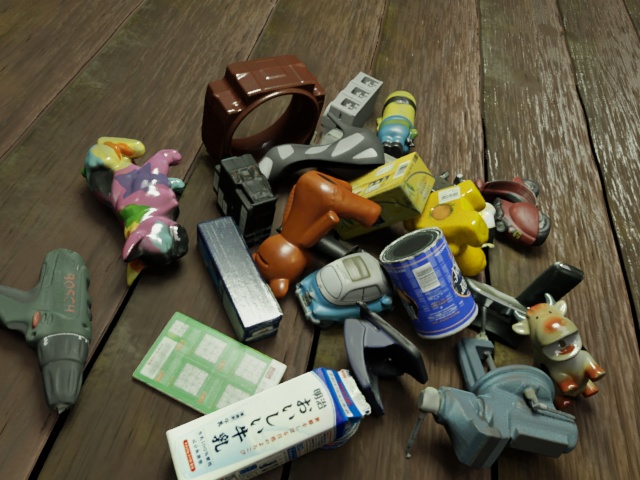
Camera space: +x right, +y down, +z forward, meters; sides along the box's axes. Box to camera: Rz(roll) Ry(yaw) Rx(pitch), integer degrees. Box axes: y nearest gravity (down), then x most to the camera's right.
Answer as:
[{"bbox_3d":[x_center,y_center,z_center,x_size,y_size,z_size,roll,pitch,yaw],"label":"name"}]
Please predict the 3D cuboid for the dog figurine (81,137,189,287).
[{"bbox_3d":[-0.289,-0.043,0.823,0.192,0.108,0.219,11,52,-9],"label":"dog figurine"}]

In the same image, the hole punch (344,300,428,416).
[{"bbox_3d":[0.076,0.167,0.747,0.092,0.142,0.116,-40,49,-10],"label":"hole punch"}]

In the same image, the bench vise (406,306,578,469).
[{"bbox_3d":[0.235,0.214,0.766,0.224,0.128,0.241,5,30,-1],"label":"bench vise"}]

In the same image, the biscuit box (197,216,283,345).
[{"bbox_3d":[-0.127,0.056,0.817,0.063,0.059,0.203,-16,58,-25],"label":"biscuit box"}]

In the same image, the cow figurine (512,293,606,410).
[{"bbox_3d":[0.350,0.163,0.793,0.085,0.194,0.127,-31,53,3],"label":"cow figurine"}]

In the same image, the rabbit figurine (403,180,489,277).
[{"bbox_3d":[0.220,0.010,0.910,0.162,0.173,0.122,-24,43,18],"label":"rabbit figurine"}]

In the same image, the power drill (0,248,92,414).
[{"bbox_3d":[-0.400,0.107,0.684,0.207,0.086,0.232,1,50,-11],"label":"power drill"}]

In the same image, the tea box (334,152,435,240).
[{"bbox_3d":[0.100,-0.072,0.915,0.068,0.170,0.098,50,47,-21],"label":"tea box"}]

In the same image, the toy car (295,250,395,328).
[{"bbox_3d":[0.047,0.067,0.834,0.162,0.102,0.109,-8,54,-24],"label":"toy car"}]

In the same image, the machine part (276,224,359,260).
[{"bbox_3d":[-0.002,-0.003,0.919,0.139,0.039,0.084,28,41,9],"label":"machine part"}]

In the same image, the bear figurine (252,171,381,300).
[{"bbox_3d":[-0.017,-0.003,0.840,0.132,0.195,0.120,16,15,-40],"label":"bear figurine"}]

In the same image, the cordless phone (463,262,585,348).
[{"bbox_3d":[0.310,0.079,0.847,0.147,0.184,0.089,26,54,4],"label":"cordless phone"}]

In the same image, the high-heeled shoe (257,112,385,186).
[{"bbox_3d":[-0.010,-0.119,0.952,0.249,0.086,0.145,-40,78,2],"label":"high-heeled shoe"}]

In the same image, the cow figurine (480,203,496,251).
[{"bbox_3d":[0.242,-0.029,0.995,0.167,0.068,0.098,12,55,-5],"label":"cow figurine"}]

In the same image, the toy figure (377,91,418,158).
[{"bbox_3d":[0.163,-0.237,1.123,0.082,0.089,0.180,24,47,-6],"label":"toy figure"}]

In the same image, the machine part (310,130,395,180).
[{"bbox_3d":[0.080,-0.141,1.014,0.243,0.079,0.079,29,49,19],"label":"machine part"}]

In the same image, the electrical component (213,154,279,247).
[{"bbox_3d":[-0.127,-0.072,0.885,0.058,0.114,0.134,-19,61,-30],"label":"electrical component"}]

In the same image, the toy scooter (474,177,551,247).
[{"bbox_3d":[0.371,-0.067,1.056,0.135,0.075,0.184,15,46,-5],"label":"toy scooter"}]

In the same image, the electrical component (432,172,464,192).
[{"bbox_3d":[0.251,-0.099,1.066,0.102,0.045,0.078,-32,67,-34],"label":"electrical component"}]

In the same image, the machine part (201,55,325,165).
[{"bbox_3d":[-0.100,-0.217,0.955,0.201,0.201,0.087,-20,64,-29],"label":"machine part"}]
